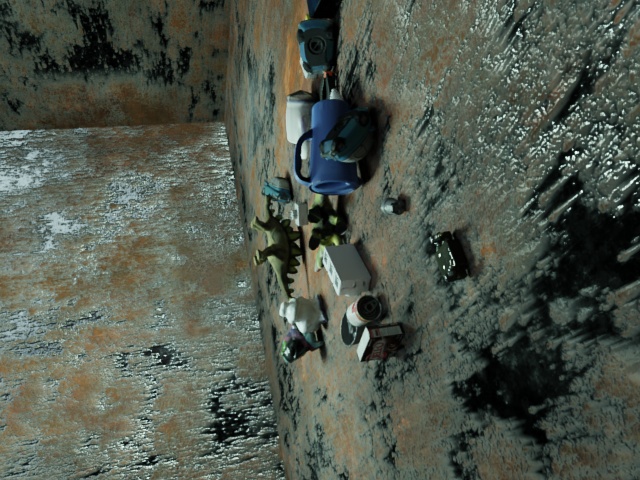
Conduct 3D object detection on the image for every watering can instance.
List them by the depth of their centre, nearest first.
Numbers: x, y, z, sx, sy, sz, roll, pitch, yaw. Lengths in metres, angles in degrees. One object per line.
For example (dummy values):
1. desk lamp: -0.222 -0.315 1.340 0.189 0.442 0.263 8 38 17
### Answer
1. watering can: -0.066 -0.398 1.757 0.352 0.104 0.221 -113 22 -71

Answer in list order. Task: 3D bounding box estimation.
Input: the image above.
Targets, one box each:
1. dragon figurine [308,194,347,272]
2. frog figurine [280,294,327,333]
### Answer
1. dragon figurine: 0.005 -0.082 1.624 0.246 0.122 0.405 -120 29 -72
2. frog figurine: -0.068 0.272 1.876 0.121 0.160 0.139 121 140 -67
